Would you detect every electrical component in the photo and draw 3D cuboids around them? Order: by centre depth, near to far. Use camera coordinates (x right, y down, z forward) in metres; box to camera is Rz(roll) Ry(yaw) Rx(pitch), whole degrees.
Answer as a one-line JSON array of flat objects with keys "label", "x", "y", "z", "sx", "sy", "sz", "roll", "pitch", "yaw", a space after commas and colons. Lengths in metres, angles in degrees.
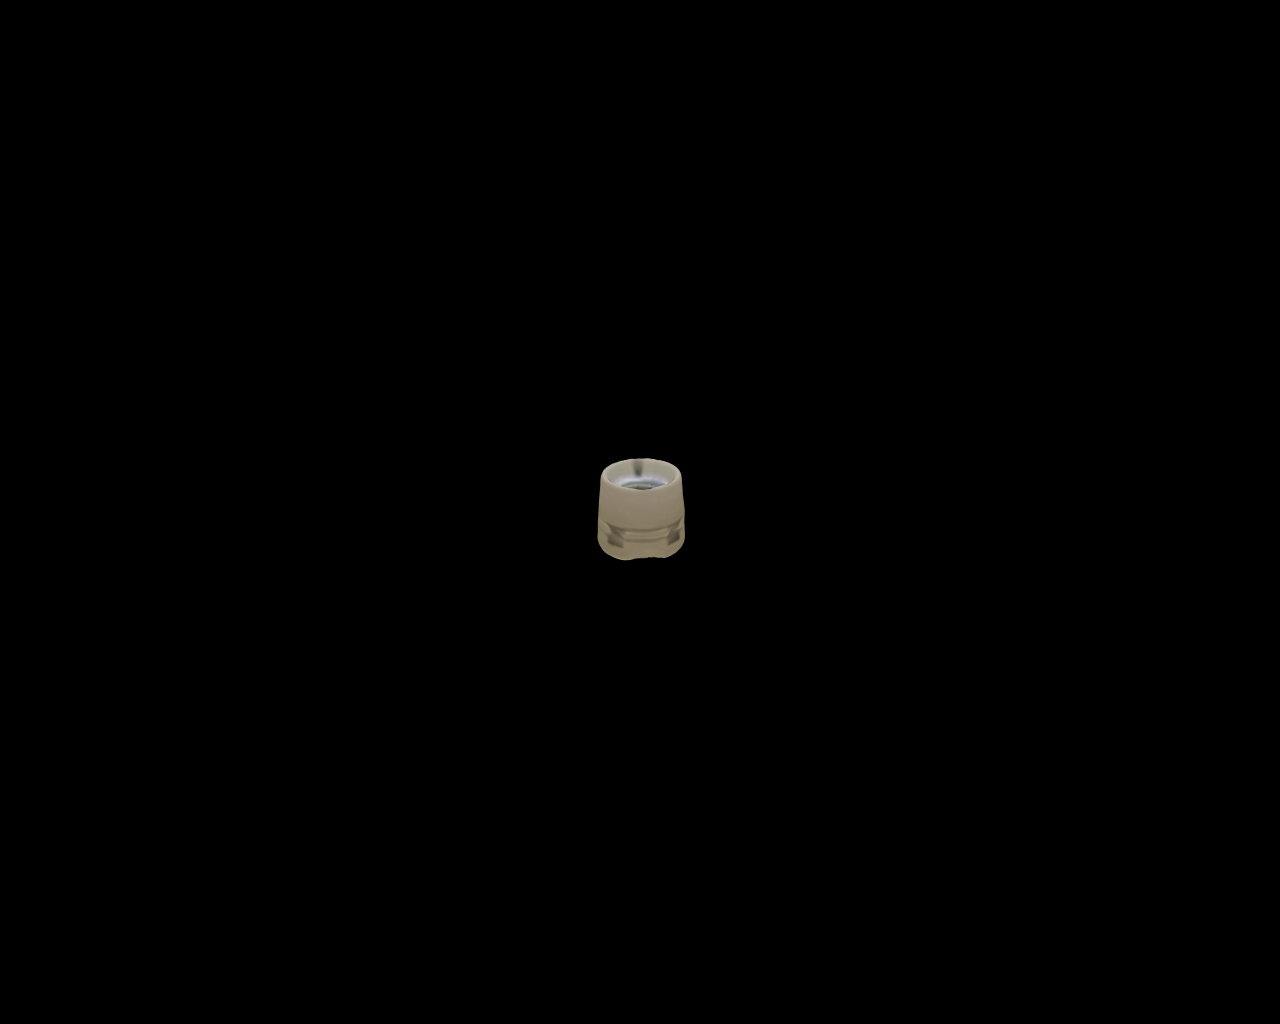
[{"label": "electrical component", "x": 0.001, "y": -0.003, "z": 0.650, "sx": 0.055, "sy": 0.047, "sz": 0.055, "roll": 0, "pitch": 26, "yaw": 0}]
